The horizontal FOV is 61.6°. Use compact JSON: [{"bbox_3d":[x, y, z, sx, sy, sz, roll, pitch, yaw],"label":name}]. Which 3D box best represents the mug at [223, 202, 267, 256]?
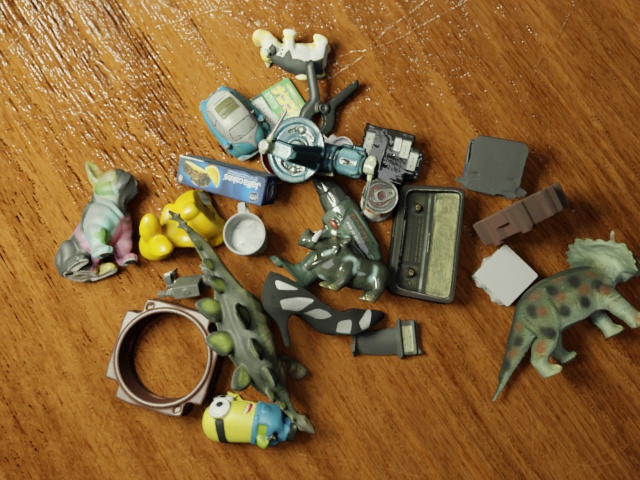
[{"bbox_3d":[-0.145,-0.015,1.063,0.081,0.107,0.109,-16,79,-1],"label":"mug"}]

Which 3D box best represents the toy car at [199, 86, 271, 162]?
[{"bbox_3d":[-0.175,-0.248,1.090,0.109,0.103,0.161,-38,86,-6],"label":"toy car"}]

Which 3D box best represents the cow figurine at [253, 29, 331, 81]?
[{"bbox_3d":[-0.067,-0.392,1.147,0.167,0.068,0.098,10,87,4],"label":"cow figurine"}]

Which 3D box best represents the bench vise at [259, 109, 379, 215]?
[{"bbox_3d":[-0.017,-0.150,0.960,0.224,0.240,0.128,30,106,23],"label":"bench vise"}]

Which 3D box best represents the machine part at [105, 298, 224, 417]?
[{"bbox_3d":[-0.292,0.224,1.037,0.202,0.087,0.201,15,82,5],"label":"machine part"}]

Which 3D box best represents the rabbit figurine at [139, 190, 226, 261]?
[{"bbox_3d":[-0.285,-0.010,1.057,0.173,0.162,0.122,-30,93,14],"label":"rabbit figurine"}]

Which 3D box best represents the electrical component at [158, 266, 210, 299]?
[{"bbox_3d":[-0.266,0.082,1.072,0.102,0.078,0.045,-7,105,5],"label":"electrical component"}]

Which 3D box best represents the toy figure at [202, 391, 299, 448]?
[{"bbox_3d":[-0.133,0.348,1.017,0.180,0.082,0.089,12,83,0],"label":"toy figure"}]

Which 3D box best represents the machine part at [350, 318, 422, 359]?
[{"bbox_3d":[0.128,0.198,1.059,0.139,0.039,0.084,-8,89,-2],"label":"machine part"}]

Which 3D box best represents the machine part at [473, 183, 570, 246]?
[{"bbox_3d":[0.384,-0.046,1.029,0.179,0.179,0.056,-27,85,-3],"label":"machine part"}]

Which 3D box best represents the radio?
[{"bbox_3d":[0.207,0.007,1.069,0.131,0.073,0.229,8,80,2],"label":"radio"}]

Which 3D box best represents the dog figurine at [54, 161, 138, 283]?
[{"bbox_3d":[-0.444,-0.043,1.074,0.192,0.108,0.219,-22,66,19],"label":"dog figurine"}]

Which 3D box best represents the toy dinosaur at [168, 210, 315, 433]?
[{"bbox_3d":[-0.140,0.152,0.984,0.105,0.198,0.471,-33,83,6],"label":"toy dinosaur"}]

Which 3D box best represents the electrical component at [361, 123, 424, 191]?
[{"bbox_3d":[0.142,-0.166,1.108,0.134,0.058,0.115,18,83,4],"label":"electrical component"}]

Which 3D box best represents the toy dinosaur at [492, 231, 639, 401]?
[{"bbox_3d":[0.462,0.130,1.028,0.405,0.131,0.192,-30,69,1],"label":"toy dinosaur"}]

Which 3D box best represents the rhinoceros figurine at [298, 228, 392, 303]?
[{"bbox_3d":[0.045,0.045,0.998,0.190,0.073,0.112,26,85,-5],"label":"rhinoceros figurine"}]

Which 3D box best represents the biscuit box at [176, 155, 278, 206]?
[{"bbox_3d":[-0.185,-0.120,1.072,0.203,0.063,0.059,16,103,20],"label":"biscuit box"}]

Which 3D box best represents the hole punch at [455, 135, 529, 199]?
[{"bbox_3d":[0.352,-0.149,1.095,0.142,0.092,0.115,12,102,3],"label":"hole punch"}]

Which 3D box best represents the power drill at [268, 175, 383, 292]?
[{"bbox_3d":[-0.002,-0.003,1.074,0.207,0.086,0.232,-40,89,-12],"label":"power drill"}]

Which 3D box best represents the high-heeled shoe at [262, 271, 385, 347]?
[{"bbox_3d":[0.008,0.114,1.022,0.249,0.086,0.145,-9,91,-29],"label":"high-heeled shoe"}]
